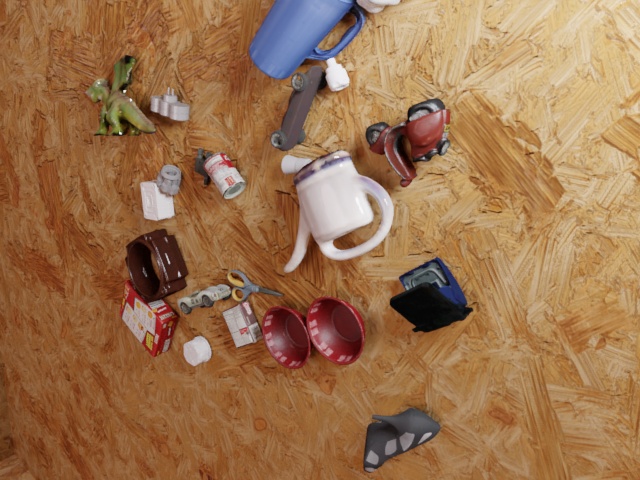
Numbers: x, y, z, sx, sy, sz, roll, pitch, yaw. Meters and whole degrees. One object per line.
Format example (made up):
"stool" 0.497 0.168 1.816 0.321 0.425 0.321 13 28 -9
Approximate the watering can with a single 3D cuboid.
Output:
"watering can" 0.003 -0.056 1.105 0.344 0.225 0.105 -23 -5 41

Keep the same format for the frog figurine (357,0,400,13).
"frog figurine" 0.131 -0.475 0.908 0.138 0.124 0.156 34 -28 16

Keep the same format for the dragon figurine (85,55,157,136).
"dragon figurine" -0.578 -0.421 1.508 0.411 0.242 0.122 7 7 41
